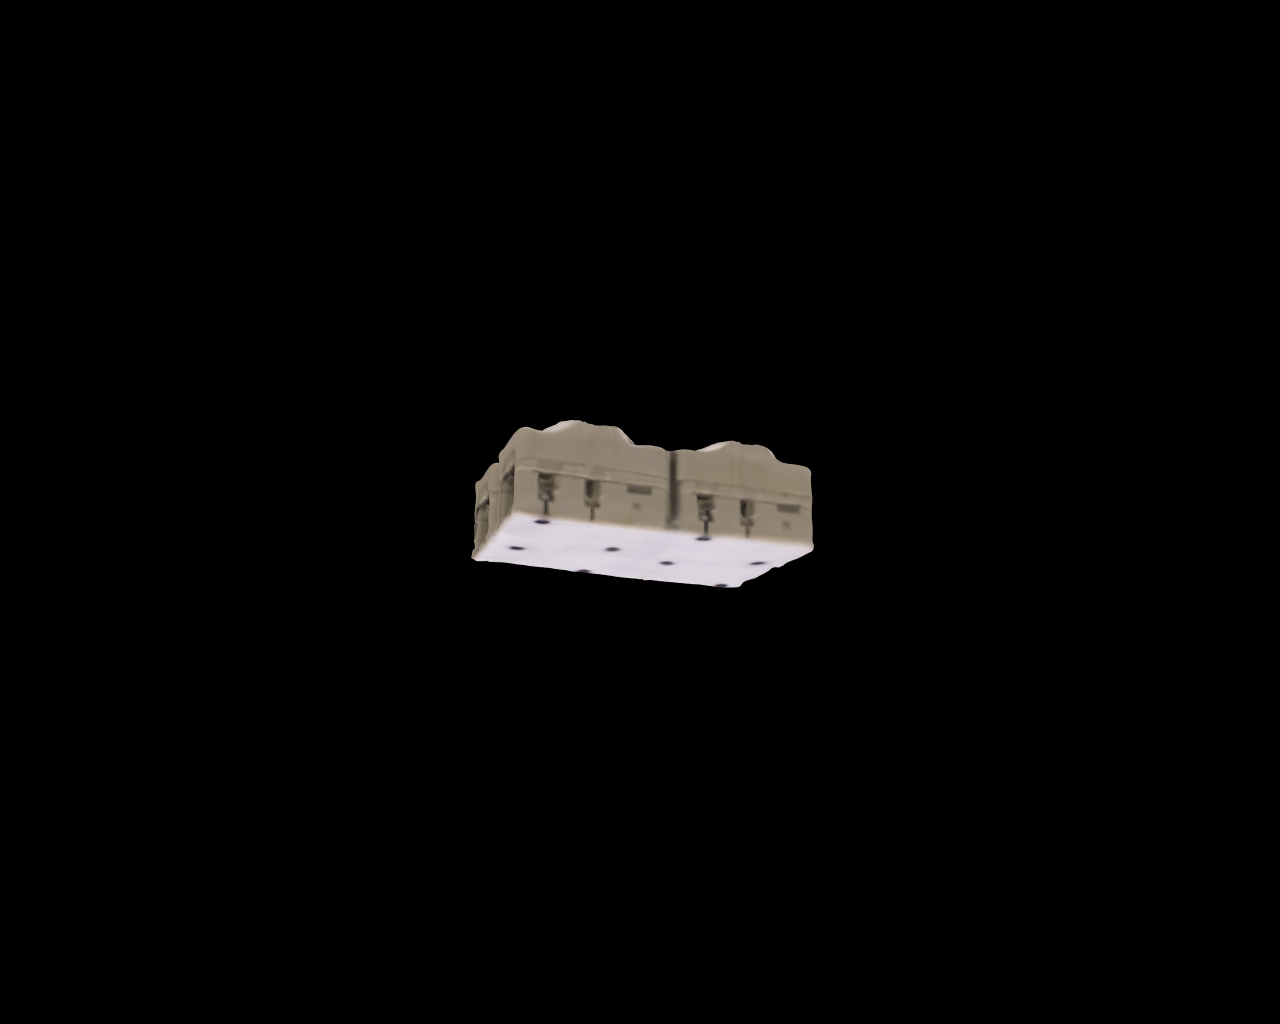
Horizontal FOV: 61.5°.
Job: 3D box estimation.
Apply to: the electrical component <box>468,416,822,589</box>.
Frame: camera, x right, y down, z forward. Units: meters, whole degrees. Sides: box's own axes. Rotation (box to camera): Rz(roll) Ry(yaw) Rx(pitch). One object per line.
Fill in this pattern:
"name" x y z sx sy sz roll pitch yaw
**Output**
"electrical component" 0.001 -0.003 0.650 0.186 0.060 0.105 7 -19 -20
